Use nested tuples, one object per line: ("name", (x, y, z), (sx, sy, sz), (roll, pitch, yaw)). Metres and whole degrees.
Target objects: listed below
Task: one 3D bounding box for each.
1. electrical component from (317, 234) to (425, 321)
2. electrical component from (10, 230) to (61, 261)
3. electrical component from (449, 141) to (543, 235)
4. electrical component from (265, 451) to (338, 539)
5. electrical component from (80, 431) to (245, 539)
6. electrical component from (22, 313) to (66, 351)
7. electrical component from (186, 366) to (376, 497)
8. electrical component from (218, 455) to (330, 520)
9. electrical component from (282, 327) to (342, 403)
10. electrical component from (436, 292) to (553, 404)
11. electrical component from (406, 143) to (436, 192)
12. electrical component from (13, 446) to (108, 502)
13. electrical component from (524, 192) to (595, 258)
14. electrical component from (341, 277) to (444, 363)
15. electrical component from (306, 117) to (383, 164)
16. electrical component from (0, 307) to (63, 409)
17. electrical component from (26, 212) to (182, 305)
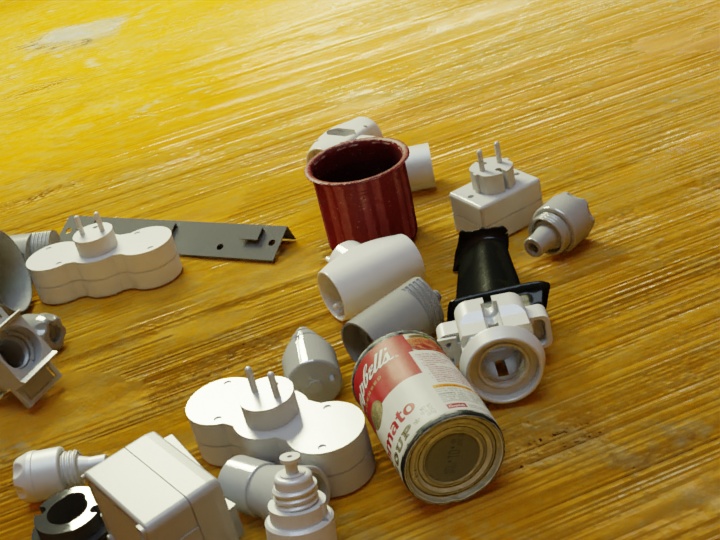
("electrical component", (0.000, 0.000, 0.879), (0.077, 0.044, 0.079), (-26, 32, -22))
("electrical component", (-0.320, -0.014, 1.038), (0.081, 0.043, 0.043), (-6, 30, 12))
("electrical component", (0.115, -0.072, 0.925), (0.066, 0.076, 0.047), (-27, 32, -22))
("electrical component", (-0.035, 0.142, 0.617), (0.040, 0.078, 0.040), (-7, 15, 2))
("electrical component", (-0.121, 0.144, 0.659), (0.061, 0.061, 0.096), (-31, 34, -29))
("electrical component", (-0.283, 0.054, 0.913), (0.061, 0.035, 0.035), (-1, 31, 25))
("electrical component", (-0.058, 0.095, 0.707), (0.138, 0.073, 0.052), (9, 36, 34))
("electrical component", (-0.057, 0.137, 0.668), (0.065, 0.044, 0.044), (6, 34, 40))
("electrical component", (-0.037, 0.066, 0.784), (0.040, 0.040, 0.078), (-15, 29, -3))
("electrical component", (0.094, 0.054, 0.733), (0.078, 0.058, 0.057), (-11, 26, 3))
("electrical component", (0.030, -0.093, 1.031), (0.081, 0.043, 0.043), (-11, 29, 5))
("electrical component", (-0.203, 0.137, 0.735), (0.061, 0.035, 0.035), (-11, 29, -1))
("electrical component", (0.158, -0.033, 0.873), (0.043, 0.043, 0.062), (16, 42, 42))
("electrical component", (0.030, 0.038, 0.802), (0.081, 0.043, 0.043), (-33, 35, -31))
("electrical component", (-0.001, -0.118, 1.088), (0.079, 0.043, 0.077), (11, 37, 37))
("electrical component", (-0.281, 0.070, 0.845), (0.064, 0.081, 0.042), (-29, 15, 37))
("electrical component", (-0.239, -0.019, 0.981), (0.138, 0.073, 0.052), (-9, 29, 7))
